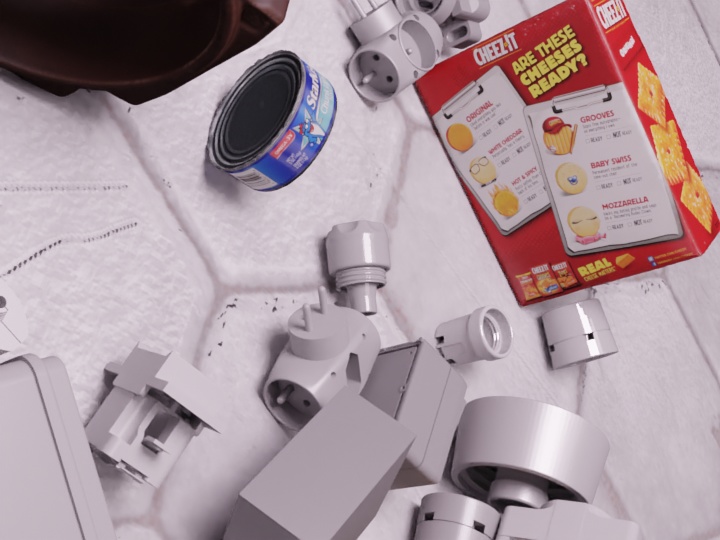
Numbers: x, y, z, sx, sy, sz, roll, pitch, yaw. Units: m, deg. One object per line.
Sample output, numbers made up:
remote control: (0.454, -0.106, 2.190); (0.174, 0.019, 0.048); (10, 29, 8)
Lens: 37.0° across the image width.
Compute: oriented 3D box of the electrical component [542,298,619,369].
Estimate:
electrical component: (0.182, 0.053, 0.897); (0.055, 0.055, 0.047); (-2, 74, -48)

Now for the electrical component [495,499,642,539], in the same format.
electrical component: (0.150, 0.227, 0.731); (0.061, 0.089, 0.150); (-64, 145, -40)

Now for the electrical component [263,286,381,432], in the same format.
electrical component: (-0.024, 0.048, 0.670); (0.077, 0.043, 0.079); (-49, 143, -45)

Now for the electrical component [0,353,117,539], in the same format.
electrical component: (-0.162, 0.101, 0.490); (0.057, 0.078, 0.113); (-15, 86, -46)

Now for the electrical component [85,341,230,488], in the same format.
electrical component: (-0.110, 0.077, 0.563); (0.042, 0.081, 0.063); (43, 71, -27)

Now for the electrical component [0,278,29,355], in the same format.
electrical component: (-0.185, 0.024, 0.493); (0.043, 0.081, 0.043); (20, 62, -41)

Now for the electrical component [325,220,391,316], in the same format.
electrical component: (0.000, 0.000, 0.729); (0.043, 0.043, 0.062); (7, 72, -46)

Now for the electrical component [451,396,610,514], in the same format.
electrical component: (0.116, 0.140, 0.756); (0.108, 0.108, 0.060); (38, 56, -31)

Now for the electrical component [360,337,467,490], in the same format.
electrical component: (0.028, 0.093, 0.709); (0.061, 0.062, 0.096); (46, 47, -29)

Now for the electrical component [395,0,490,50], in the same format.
electrical component: (0.065, -0.222, 0.874); (0.057, 0.058, 0.078); (-4, 79, -51)

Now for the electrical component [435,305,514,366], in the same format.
electrical component: (0.084, 0.050, 0.798); (0.040, 0.046, 0.040); (20, 62, -41)

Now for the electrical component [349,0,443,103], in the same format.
electrical component: (0.019, -0.178, 0.817); (0.079, 0.044, 0.077); (56, 43, -15)

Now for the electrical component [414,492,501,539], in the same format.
electrical component: (0.063, 0.182, 0.720); (0.055, 0.055, 0.047); (38, 54, -31)
